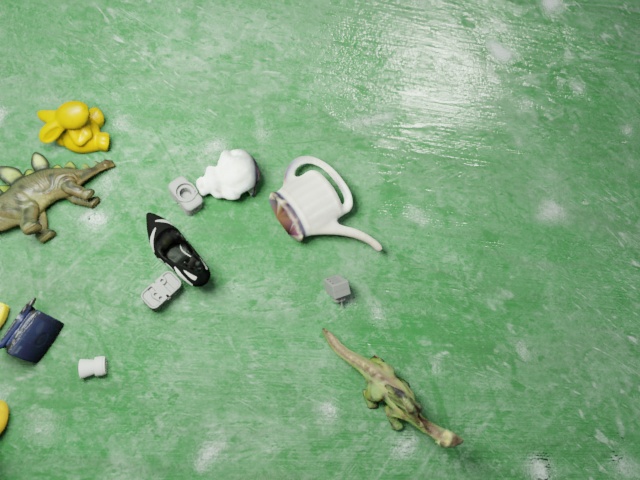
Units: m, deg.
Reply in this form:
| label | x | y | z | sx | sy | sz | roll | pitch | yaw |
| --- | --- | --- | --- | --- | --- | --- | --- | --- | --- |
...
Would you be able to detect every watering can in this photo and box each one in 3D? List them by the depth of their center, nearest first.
| label | x | y | z | sx | sy | sz | roll | pitch | yaw |
| --- | --- | --- | --- | --- | --- | --- | --- | --- | --- |
| watering can | 0.004 | -0.071 | 1.411 | 0.226 | 0.102 | 0.350 | -32 | 81 | -20 |

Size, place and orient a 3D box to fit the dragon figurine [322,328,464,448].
| label | x | y | z | sx | sy | sz | roll | pitch | yaw |
| --- | --- | --- | --- | --- | --- | --- | --- | --- | --- |
| dragon figurine | 0.171 | 0.357 | 1.241 | 0.410 | 0.240 | 0.123 | 41 | 74 | 0 |

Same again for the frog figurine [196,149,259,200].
| label | x | y | z | sx | sy | sz | roll | pitch | yaw |
| --- | --- | --- | --- | --- | --- | --- | --- | --- | --- |
| frog figurine | -0.249 | -0.174 | 1.383 | 0.160 | 0.122 | 0.137 | -7 | 94 | -27 |
